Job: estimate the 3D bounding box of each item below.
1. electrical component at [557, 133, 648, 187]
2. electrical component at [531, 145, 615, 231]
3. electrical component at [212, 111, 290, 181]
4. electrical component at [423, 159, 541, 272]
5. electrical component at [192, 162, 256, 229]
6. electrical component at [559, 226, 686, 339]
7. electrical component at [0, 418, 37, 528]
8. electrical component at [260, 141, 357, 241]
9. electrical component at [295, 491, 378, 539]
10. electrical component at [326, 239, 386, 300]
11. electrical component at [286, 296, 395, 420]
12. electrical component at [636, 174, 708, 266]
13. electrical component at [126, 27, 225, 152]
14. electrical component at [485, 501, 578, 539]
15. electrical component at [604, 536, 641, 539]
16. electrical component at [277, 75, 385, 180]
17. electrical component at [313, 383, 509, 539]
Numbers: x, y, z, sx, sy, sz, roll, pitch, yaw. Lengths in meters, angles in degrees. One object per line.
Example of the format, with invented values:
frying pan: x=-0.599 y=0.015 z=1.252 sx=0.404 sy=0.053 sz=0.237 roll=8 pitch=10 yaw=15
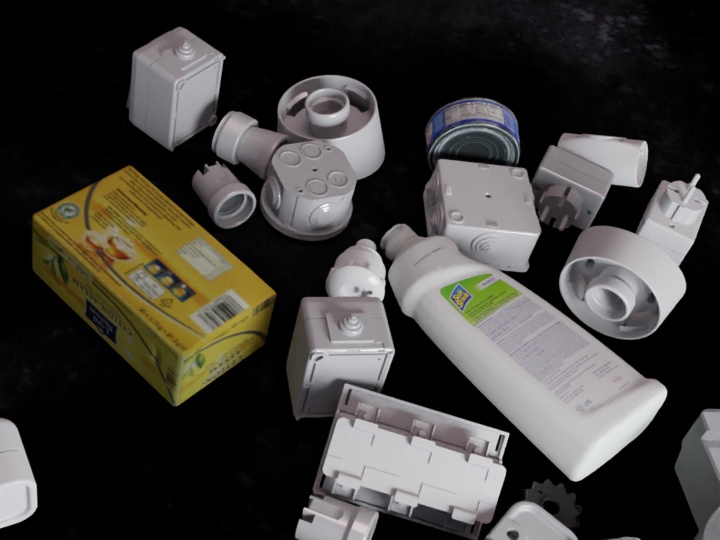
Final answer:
electrical component: x=0.235 y=-0.106 z=1.027 sx=0.077 sy=0.044 sz=0.079 roll=10 pitch=10 yaw=26
electrical component: x=0.185 y=-0.064 z=0.981 sx=0.066 sy=0.047 sz=0.076 roll=26 pitch=49 yaw=7
electrical component: x=-0.096 y=-0.110 z=0.946 sx=0.055 sy=0.045 sz=0.045 roll=28 pitch=48 yaw=10
electrical component: x=0.107 y=-0.050 z=0.946 sx=0.100 sy=0.048 sz=0.099 roll=5 pitch=48 yaw=-10
electrical component: x=-0.116 y=-0.064 z=0.905 sx=0.040 sy=0.040 sz=0.046 roll=-20 pitch=52 yaw=-29
electrical component: x=0.218 y=0.008 z=0.896 sx=0.099 sy=0.099 sz=0.064 roll=32 pitch=55 yaw=13
electrical component: x=-0.261 y=0.134 z=0.682 sx=0.095 sy=0.053 sz=0.059 roll=-14 pitch=55 yaw=-26
electrical component: x=-0.043 y=-0.068 z=0.920 sx=0.080 sy=0.051 sz=0.080 roll=8 pitch=48 yaw=-9
electrical component: x=-0.016 y=0.173 z=0.725 sx=0.046 sy=0.040 sz=0.040 roll=20 pitch=47 yaw=11
electrical component: x=0.000 y=0.000 z=0.878 sx=0.048 sy=0.048 sz=0.062 roll=16 pitch=41 yaw=-1
electrical component: x=-0.016 y=0.058 z=0.787 sx=0.062 sy=0.096 sz=0.061 roll=0 pitch=47 yaw=-15
electrical component: x=0.290 y=-0.055 z=0.981 sx=0.047 sy=0.076 sz=0.065 roll=27 pitch=48 yaw=9
electrical component: x=-0.163 y=-0.165 z=0.941 sx=0.061 sy=0.096 sz=0.062 roll=36 pitch=50 yaw=16
electrical component: x=0.096 y=0.208 z=0.711 sx=0.054 sy=0.059 sz=0.095 roll=37 pitch=51 yaw=17
electrical component: x=0.171 y=0.206 z=0.750 sx=0.061 sy=0.035 sz=0.035 roll=-2 pitch=50 yaw=-14
electrical component: x=-0.027 y=-0.130 z=0.986 sx=0.099 sy=0.064 sz=0.099 roll=-1 pitch=49 yaw=2
electrical component: x=0.036 y=0.135 z=0.747 sx=0.121 sy=0.063 sz=0.078 roll=17 pitch=88 yaw=0
